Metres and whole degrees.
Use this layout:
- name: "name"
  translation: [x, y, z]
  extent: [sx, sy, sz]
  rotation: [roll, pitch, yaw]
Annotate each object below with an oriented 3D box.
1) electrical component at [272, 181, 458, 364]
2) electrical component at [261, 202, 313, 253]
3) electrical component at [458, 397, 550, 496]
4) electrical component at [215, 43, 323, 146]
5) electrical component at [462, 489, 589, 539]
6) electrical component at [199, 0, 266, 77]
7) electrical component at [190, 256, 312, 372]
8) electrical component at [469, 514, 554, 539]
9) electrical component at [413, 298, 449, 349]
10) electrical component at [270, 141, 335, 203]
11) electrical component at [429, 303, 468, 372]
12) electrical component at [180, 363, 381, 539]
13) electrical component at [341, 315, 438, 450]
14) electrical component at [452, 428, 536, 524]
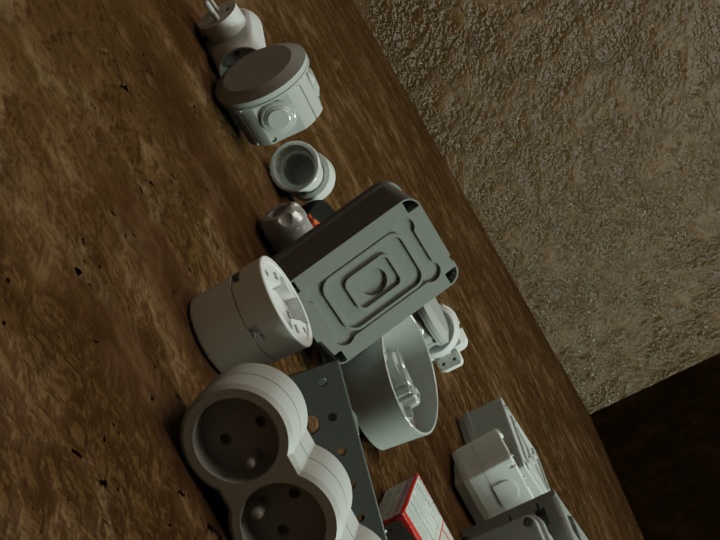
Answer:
- name: "electrical component"
  translation: [0.000, 0.000, 0.749]
  extent: [0.078, 0.113, 0.057]
  rotation: [57, -7, -26]
- name: "electrical component"
  translation: [-0.047, -0.019, 0.802]
  extent: [0.061, 0.035, 0.035]
  rotation: [61, 10, -23]
- name: "electrical component"
  translation: [0.161, 0.214, 1.163]
  extent: [0.108, 0.056, 0.108]
  rotation: [55, 12, -34]
- name: "electrical component"
  translation: [-0.072, -0.143, 0.872]
  extent: [0.080, 0.080, 0.051]
  rotation: [-104, 169, -52]
- name: "electrical component"
  translation: [0.165, 0.271, 0.942]
  extent: [0.150, 0.089, 0.061]
  rotation: [54, 14, -40]
- name: "electrical component"
  translation: [-0.112, -0.203, 0.922]
  extent: [0.079, 0.044, 0.077]
  rotation: [54, 13, -37]
- name: "electrical component"
  translation: [-0.060, 0.027, 0.585]
  extent: [0.055, 0.047, 0.055]
  rotation: [59, 11, -18]
- name: "electrical component"
  translation: [0.127, 0.256, 0.831]
  extent: [0.057, 0.078, 0.113]
  rotation: [53, 14, -55]
- name: "electrical component"
  translation: [0.052, 0.045, 1.072]
  extent: [0.080, 0.051, 0.080]
  rotation: [59, 11, -19]
- name: "electrical component"
  translation: [-0.048, -0.084, 0.929]
  extent: [0.045, 0.045, 0.055]
  rotation: [65, 10, 13]
- name: "electrical component"
  translation: [0.079, 0.067, 1.135]
  extent: [0.078, 0.058, 0.057]
  rotation: [65, 8, 16]
- name: "electrical component"
  translation: [-0.030, 0.107, 0.514]
  extent: [0.138, 0.052, 0.073]
  rotation: [62, 10, -5]
- name: "electrical component"
  translation: [0.021, 0.080, 0.794]
  extent: [0.099, 0.064, 0.099]
  rotation: [59, 11, -19]
- name: "electrical component"
  translation: [0.124, 0.199, 1.026]
  extent: [0.061, 0.061, 0.096]
  rotation: [61, 3, -9]
